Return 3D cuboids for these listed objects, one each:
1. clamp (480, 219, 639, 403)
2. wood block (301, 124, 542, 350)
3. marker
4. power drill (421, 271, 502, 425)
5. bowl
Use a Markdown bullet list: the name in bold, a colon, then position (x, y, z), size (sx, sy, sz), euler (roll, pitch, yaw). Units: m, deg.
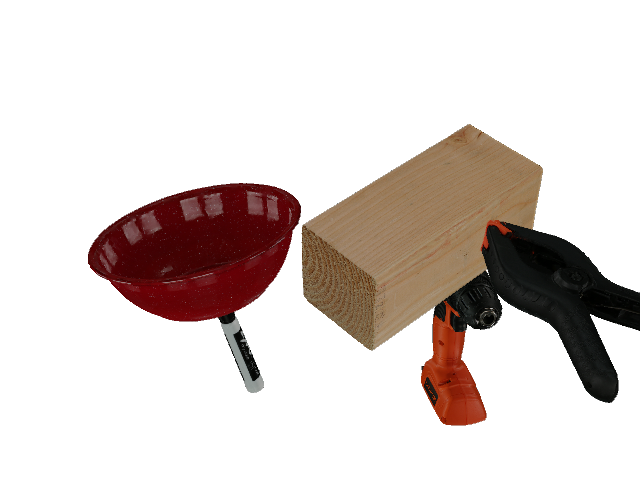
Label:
- **clamp**: position (0.187, 0.039, 0.755), size (0.120, 0.039, 0.172), euler (-9, 43, -32)
- **wood block**: position (0.089, -0.007, 0.937), size (0.205, 0.090, 0.091), euler (-32, 51, -29)
- **marker**: position (-0.081, 0.101, 1.046), size (0.020, 0.121, 0.020), euler (-12, 35, 8)
- **power drill**: position (0.150, 0.101, 1.147), size (0.057, 0.188, 0.184), euler (-3, 24, -7)
- **bowl**: position (-0.088, 0.014, 0.801), size (0.162, 0.055, 0.162), euler (-11, 25, 5)
